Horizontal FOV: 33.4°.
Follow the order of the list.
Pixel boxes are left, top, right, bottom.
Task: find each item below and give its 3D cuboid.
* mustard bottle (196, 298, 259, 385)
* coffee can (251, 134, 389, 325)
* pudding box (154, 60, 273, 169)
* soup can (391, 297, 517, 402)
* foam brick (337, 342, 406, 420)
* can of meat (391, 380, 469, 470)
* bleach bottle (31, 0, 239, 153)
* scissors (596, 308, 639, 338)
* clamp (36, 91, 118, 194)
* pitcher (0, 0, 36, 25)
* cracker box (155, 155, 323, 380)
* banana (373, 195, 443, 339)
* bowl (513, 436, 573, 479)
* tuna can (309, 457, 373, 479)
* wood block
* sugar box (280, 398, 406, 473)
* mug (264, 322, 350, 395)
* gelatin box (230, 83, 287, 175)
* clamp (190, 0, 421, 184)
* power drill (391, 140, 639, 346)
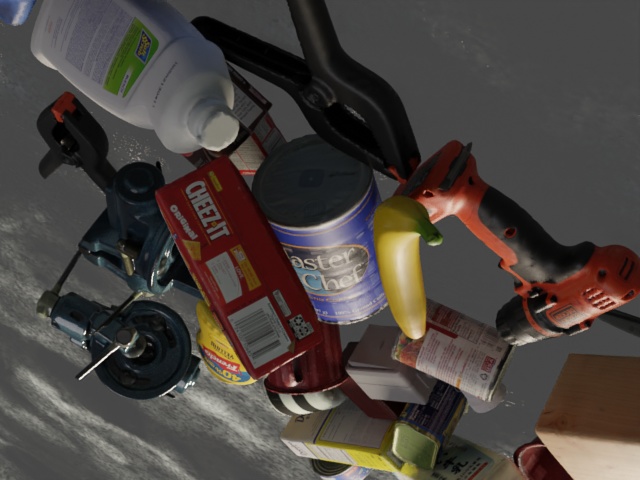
[{"bbox_3d":[-0.107,0.130,1.306,0.096,0.058,0.192,32,153,9],"label":"mustard bottle"},{"bbox_3d":[0.009,-0.008,0.924,0.103,0.102,0.140,16,148,29],"label":"coffee can"},{"bbox_3d":[-0.099,-0.109,0.880,0.090,0.039,0.114,42,149,-8],"label":"pudding box"},{"bbox_3d":[0.128,0.103,1.014,0.102,0.068,0.068,24,151,15],"label":"soup can"},{"bbox_3d":[0.060,0.155,1.182,0.078,0.053,0.051,47,149,-22],"label":"foam brick"},{"bbox_3d":[0.119,0.190,1.142,0.057,0.083,0.102,25,151,15],"label":"can of meat"},{"bbox_3d":[-0.133,-0.126,0.784,0.067,0.103,0.251,9,-156,-40],"label":"bleach bottle"},{"bbox_3d":[0.299,0.070,0.827,0.202,0.016,0.096,41,118,37],"label":"scissors"},{"bbox_3d":[-0.248,-0.090,1.128,0.120,0.039,0.172,21,155,0],"label":"clamp"},{"bbox_3d":[-0.151,-0.235,0.721,0.243,0.145,0.149,10,158,30],"label":"pitcher"},{"bbox_3d":[-0.070,0.027,0.904,0.164,0.072,0.214,62,173,1],"label":"cracker box"},{"bbox_3d":[0.064,0.016,0.831,0.037,0.069,0.198,-14,155,-3],"label":"banana"},{"bbox_3d":[0.279,0.231,1.073,0.162,0.055,0.162,25,151,15],"label":"bowl"},{"bbox_3d":[0.031,0.273,1.362,0.086,0.086,0.033,0,140,45],"label":"tuna can"},{"bbox_3d":[0.302,0.161,0.903,0.207,0.090,0.090,-3,136,48],"label":"wood block"},{"bbox_3d":[0.041,0.216,1.255,0.177,0.093,0.048,-5,134,50],"label":"sugar box"},{"bbox_3d":[-0.022,0.112,1.119,0.093,0.117,0.081,-3,103,17],"label":"mug"},{"bbox_3d":[-0.073,-0.098,0.944,0.073,0.030,0.089,5,140,42],"label":"gelatin box"},{"bbox_3d":[0.005,-0.126,0.810,0.210,0.036,0.165,41,153,-10],"label":"clamp"},{"bbox_3d":[0.144,0.011,0.868,0.187,0.057,0.185,34,152,-7],"label":"power drill"}]
